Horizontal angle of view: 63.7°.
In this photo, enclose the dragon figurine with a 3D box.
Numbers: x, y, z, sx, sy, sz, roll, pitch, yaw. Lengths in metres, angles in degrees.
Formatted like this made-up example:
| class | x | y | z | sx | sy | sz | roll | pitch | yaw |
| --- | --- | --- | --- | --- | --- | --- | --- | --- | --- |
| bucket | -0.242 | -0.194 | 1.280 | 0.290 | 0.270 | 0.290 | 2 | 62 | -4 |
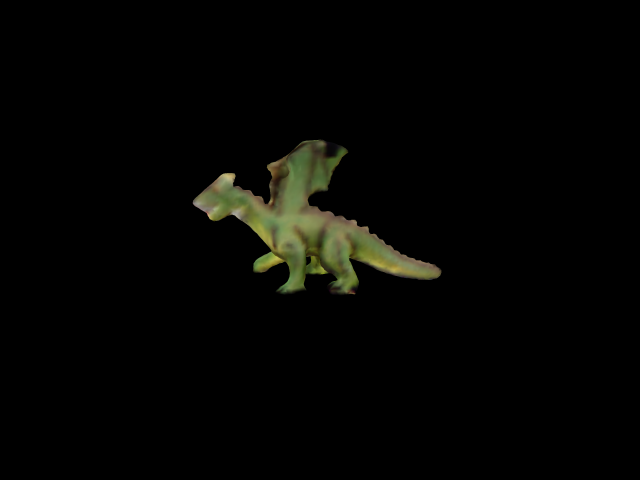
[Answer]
| class | x | y | z | sx | sy | sz | roll | pitch | yaw |
| --- | --- | --- | --- | --- | --- | --- | --- | --- | --- |
| dragon figurine | 0.003 | -0.043 | 0.850 | 0.410 | 0.240 | 0.123 | -2 | 12 | -7 |
